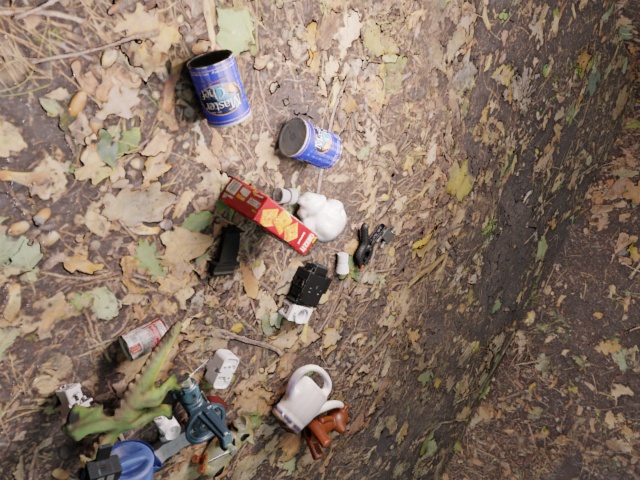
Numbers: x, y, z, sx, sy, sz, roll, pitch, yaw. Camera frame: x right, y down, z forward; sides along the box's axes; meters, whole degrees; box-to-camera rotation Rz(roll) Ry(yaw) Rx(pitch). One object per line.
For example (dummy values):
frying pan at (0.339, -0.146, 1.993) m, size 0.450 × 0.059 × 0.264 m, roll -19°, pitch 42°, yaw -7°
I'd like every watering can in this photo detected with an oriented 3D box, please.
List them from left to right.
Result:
watering can at (-0.035, 0.555, 1.729) m, size 0.227 × 0.105 × 0.340 m, roll -46°, pitch 134°, yaw -17°

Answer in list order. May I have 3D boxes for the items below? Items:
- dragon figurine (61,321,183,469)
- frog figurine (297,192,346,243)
dragon figurine at (-0.453, 0.372, 1.165) m, size 0.244 × 0.123 × 0.403 m, roll -15°, pitch 129°, yaw -53°
frog figurine at (0.004, -0.074, 1.463) m, size 0.138 × 0.125 × 0.156 m, roll -28°, pitch 142°, yaw -8°
